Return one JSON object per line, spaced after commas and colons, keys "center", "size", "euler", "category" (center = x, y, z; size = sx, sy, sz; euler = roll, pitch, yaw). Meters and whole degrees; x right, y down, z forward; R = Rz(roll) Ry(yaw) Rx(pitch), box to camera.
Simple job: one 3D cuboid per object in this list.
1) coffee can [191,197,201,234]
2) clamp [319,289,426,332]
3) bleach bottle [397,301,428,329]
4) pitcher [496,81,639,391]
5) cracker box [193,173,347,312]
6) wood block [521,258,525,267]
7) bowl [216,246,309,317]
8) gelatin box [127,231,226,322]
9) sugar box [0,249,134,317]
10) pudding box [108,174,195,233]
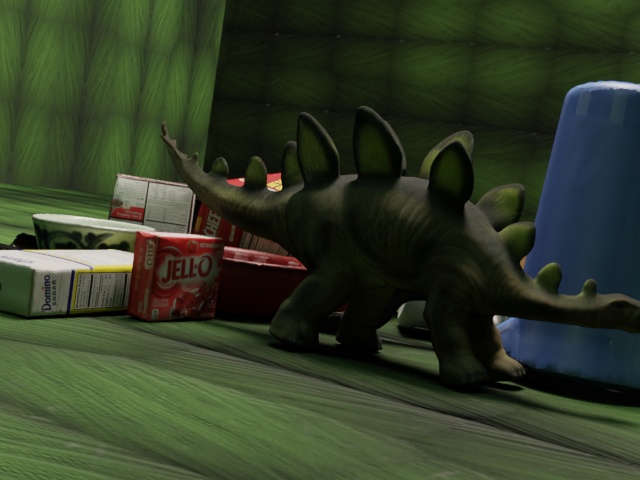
{"center": [-0.173, -0.011, 1.289], "size": [0.102, 0.103, 0.140], "euler": [7, 4, -20], "category": "coffee can"}
{"center": [0.064, 0.040, 0.974], "size": [0.120, 0.171, 0.039], "euler": [52, 8, 9], "category": "clamp"}
{"center": [0.207, 0.077, 1.056], "size": [0.251, 0.068, 0.102], "euler": [13, -12, 2], "category": "bleach bottle"}
{"center": [0.246, 0.002, 0.877], "size": [0.145, 0.243, 0.149], "euler": [9, -4, 43], "category": "pitcher"}
{"center": [-0.008, 0.001, 1.187], "size": [0.214, 0.072, 0.163], "euler": [27, 19, 24], "category": "cracker box"}
{"center": [0.258, 0.025, 1.139], "size": [0.206, 0.091, 0.090], "euler": [-19, -8, 23], "category": "wood block"}
{"center": [-0.079, 0.040, 1.040], "size": [0.162, 0.055, 0.162], "euler": [8, 3, -1], "category": "bowl"}
{"center": [-0.123, 0.031, 0.921], "size": [0.030, 0.073, 0.089], "euler": [11, 4, 34], "category": "gelatin box"}
{"center": [-0.210, 0.035, 0.907], "size": [0.093, 0.048, 0.175], "euler": [10, 7, 33], "category": "sugar box"}
{"center": [-0.185, -0.010, 1.158], "size": [0.090, 0.113, 0.039], "euler": [8, 0, -6], "category": "pudding box"}
